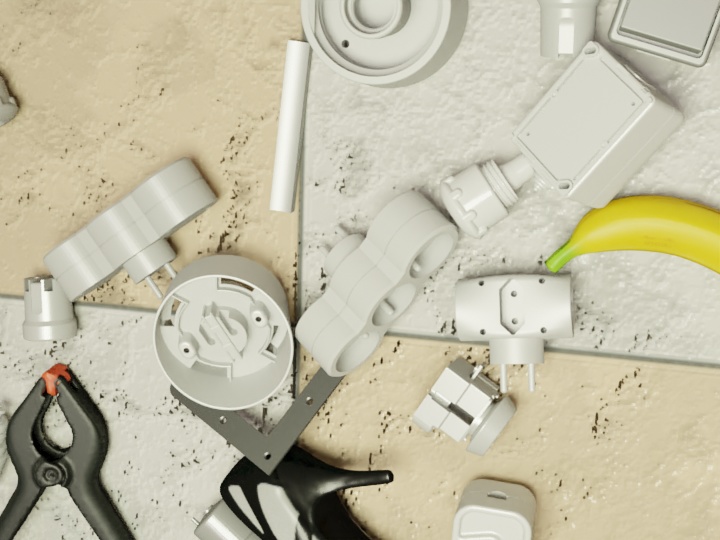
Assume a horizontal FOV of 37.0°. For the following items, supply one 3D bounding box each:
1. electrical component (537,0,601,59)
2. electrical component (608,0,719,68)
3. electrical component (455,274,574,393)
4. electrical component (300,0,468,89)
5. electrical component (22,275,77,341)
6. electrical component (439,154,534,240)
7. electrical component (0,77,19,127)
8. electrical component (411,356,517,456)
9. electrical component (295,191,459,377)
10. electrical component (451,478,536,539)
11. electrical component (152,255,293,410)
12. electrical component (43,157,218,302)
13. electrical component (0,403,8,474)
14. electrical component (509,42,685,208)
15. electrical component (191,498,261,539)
[{"bbox_3d":[0.133,-0.160,0.687,0.040,0.040,0.046,3,109,13],"label":"electrical component"},{"bbox_3d":[0.196,-0.177,0.656,0.062,0.061,0.096,19,106,9],"label":"electrical component"},{"bbox_3d":[0.106,0.044,0.731,0.077,0.043,0.079,-2,84,14],"label":"electrical component"},{"bbox_3d":[0.013,-0.171,0.701,0.108,0.060,0.108,3,103,13],"label":"electrical component"},{"bbox_3d":[-0.237,0.029,0.819,0.040,0.040,0.046,0,96,14],"label":"electrical component"},{"bbox_3d":[0.088,-0.054,0.720,0.062,0.048,0.048,-34,93,10],"label":"electrical component"},{"bbox_3d":[-0.283,-0.134,0.791,0.048,0.048,0.062,-20,90,17],"label":"electrical component"},{"bbox_3d":[0.076,0.097,0.756,0.055,0.048,0.066,37,108,11],"label":"electrical component"},{"bbox_3d":[0.000,0.000,0.749,0.073,0.052,0.138,46,110,26],"label":"electrical component"},{"bbox_3d":[0.094,0.201,0.767,0.054,0.059,0.095,8,104,12],"label":"electrical component"},{"bbox_3d":[-0.096,0.042,0.764,0.099,0.064,0.099,-1,121,-1],"label":"electrical component"},{"bbox_3d":[-0.158,-0.014,0.783,0.138,0.052,0.073,-33,93,18],"label":"electrical component"},{"bbox_3d":[-0.300,0.141,0.858,0.040,0.040,0.078,28,107,6],"label":"electrical component"},{"bbox_3d":[0.147,-0.085,0.683,0.096,0.061,0.061,-50,57,22],"label":"electrical component"},{"bbox_3d":[-0.091,0.207,0.822,0.078,0.040,0.040,42,108,1],"label":"electrical component"}]
